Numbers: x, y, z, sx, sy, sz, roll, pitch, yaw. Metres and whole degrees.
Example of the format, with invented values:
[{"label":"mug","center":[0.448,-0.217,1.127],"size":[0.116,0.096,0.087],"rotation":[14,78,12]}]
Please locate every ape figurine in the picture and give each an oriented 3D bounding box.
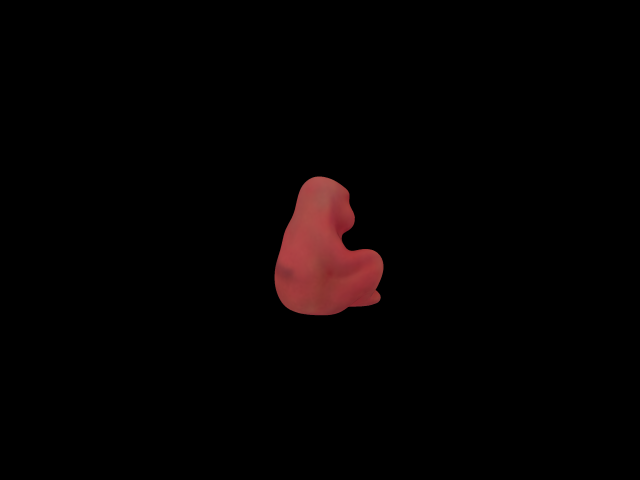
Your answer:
[{"label":"ape figurine","center":[0.004,0.001,0.400],"size":[0.076,0.092,0.077],"rotation":[-8,19,-24]}]
